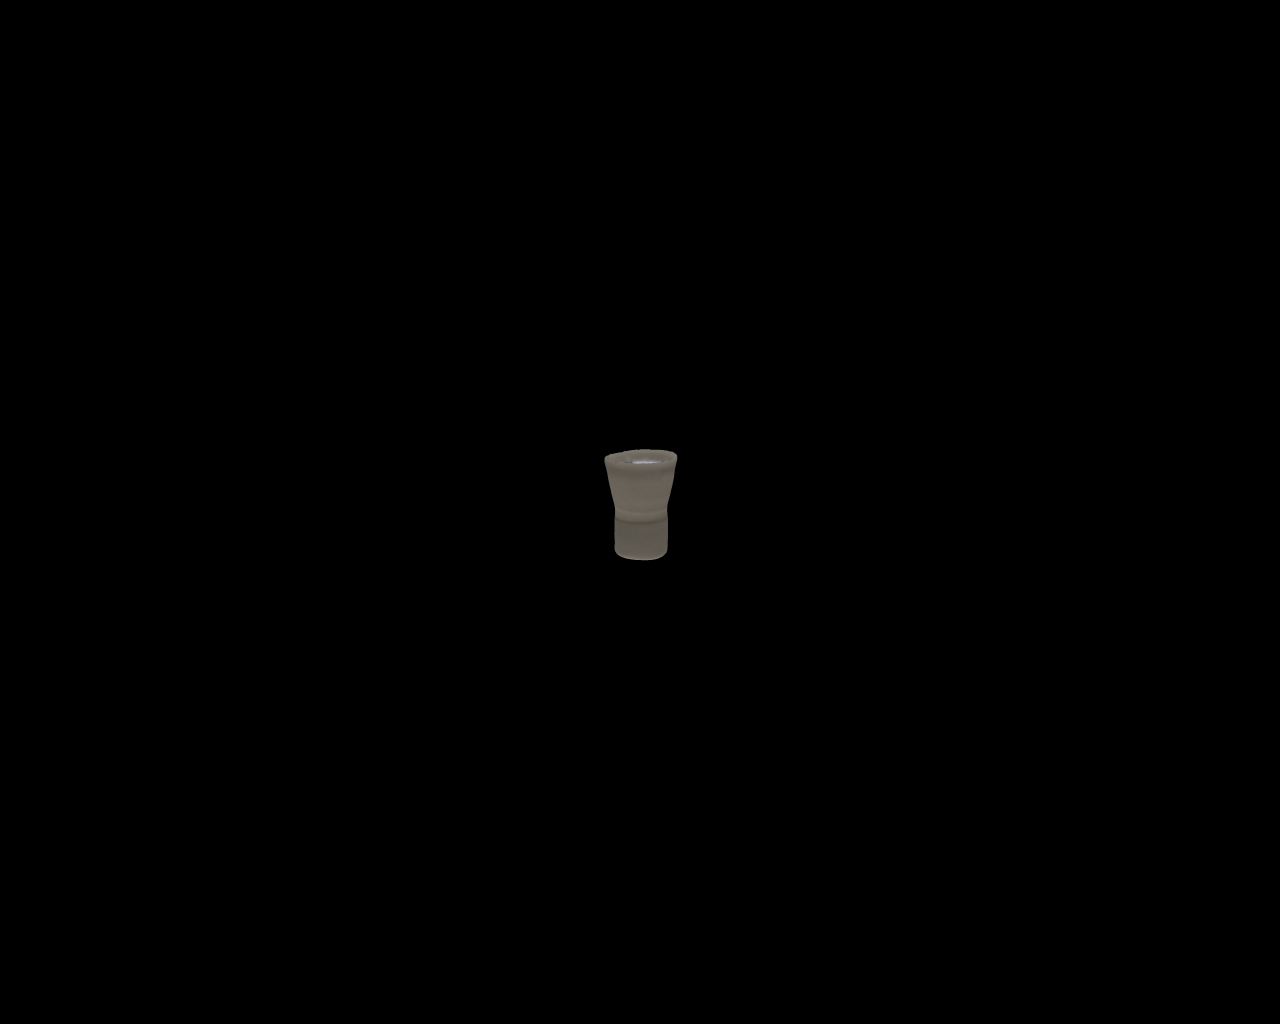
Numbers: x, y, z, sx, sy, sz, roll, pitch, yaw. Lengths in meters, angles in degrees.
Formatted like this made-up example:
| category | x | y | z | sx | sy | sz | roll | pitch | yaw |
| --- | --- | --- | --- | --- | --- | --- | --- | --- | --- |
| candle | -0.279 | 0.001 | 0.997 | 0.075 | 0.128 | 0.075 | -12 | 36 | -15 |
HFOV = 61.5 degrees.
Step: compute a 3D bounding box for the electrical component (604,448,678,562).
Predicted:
| category | x | y | z | sx | sy | sz | roll | pitch | yaw |
| --- | --- | --- | --- | --- | --- | --- | --- | --- | --- |
| electrical component | 0.001 | -0.003 | 0.650 | 0.044 | 0.065 | 0.044 | 0 | 15 | 0 |
